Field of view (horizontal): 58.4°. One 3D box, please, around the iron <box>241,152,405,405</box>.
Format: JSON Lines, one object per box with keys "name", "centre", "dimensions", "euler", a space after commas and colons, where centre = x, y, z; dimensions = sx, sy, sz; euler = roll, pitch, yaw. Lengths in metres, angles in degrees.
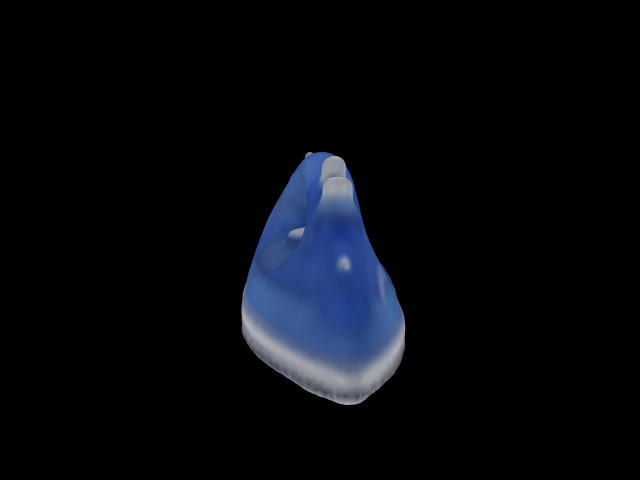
{"name": "iron", "centre": [0.004, 0.001, 0.400], "dimensions": [0.119, 0.141, 0.258], "euler": [-1, 4, -7]}
